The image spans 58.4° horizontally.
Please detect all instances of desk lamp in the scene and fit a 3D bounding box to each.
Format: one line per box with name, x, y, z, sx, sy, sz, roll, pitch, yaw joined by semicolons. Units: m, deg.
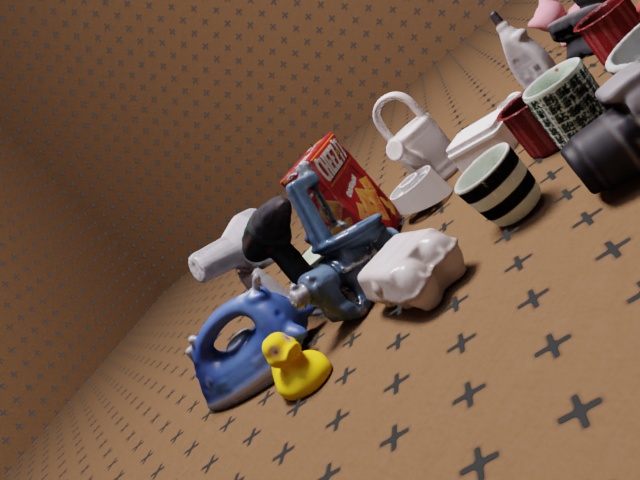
desk lamp;-0.139;0.070;1.115;0.117;0.214;0.203;-27;18;51

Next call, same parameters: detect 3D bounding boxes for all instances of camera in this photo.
camera;0.314;-0.122;0.587;0.136;0.101;0.143;-37;12;23

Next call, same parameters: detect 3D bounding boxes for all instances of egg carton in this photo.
egg carton;0.114;0.041;0.737;0.107;0.069;0.150;-46;12;-19

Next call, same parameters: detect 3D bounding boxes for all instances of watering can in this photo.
watering can;0.178;-0.196;1.093;0.101;0.194;0.173;-38;12;18

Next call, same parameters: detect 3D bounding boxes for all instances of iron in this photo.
iron;-0.134;0.167;0.917;0.258;0.141;0.118;-38;12;20

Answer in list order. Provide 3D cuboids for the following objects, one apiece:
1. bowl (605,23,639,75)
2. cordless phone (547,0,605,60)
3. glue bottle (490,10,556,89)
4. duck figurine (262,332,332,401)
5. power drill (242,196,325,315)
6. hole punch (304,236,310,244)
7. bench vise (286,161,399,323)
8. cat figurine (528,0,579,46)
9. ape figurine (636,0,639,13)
bowl;0.430;-0.229;0.666;0.167;0.075;0.167;-40;11;10
cordless phone;0.463;-0.435;1.047;0.094;0.185;0.147;-43;11;-7
glue bottle;0.387;-0.375;1.116;0.037;0.173;0.078;-47;13;-25
duck figurine;-0.044;0.162;0.772;0.078;0.086;0.104;-49;13;-31
power drill;-0.045;0.028;0.967;0.076;0.208;0.229;-48;13;-26
hole punch;0.002;-0.039;1.369;0.101;0.091;0.109;-37;12;23
bench vise;0.016;-0.002;0.843;0.121;0.220;0.208;-32;15;39
cat figurine;0.519;-0.486;1.228;0.127;0.118;0.067;-33;14;38
ape figurine;0.460;-0.294;0.766;0.076;0.092;0.078;-31;16;44
